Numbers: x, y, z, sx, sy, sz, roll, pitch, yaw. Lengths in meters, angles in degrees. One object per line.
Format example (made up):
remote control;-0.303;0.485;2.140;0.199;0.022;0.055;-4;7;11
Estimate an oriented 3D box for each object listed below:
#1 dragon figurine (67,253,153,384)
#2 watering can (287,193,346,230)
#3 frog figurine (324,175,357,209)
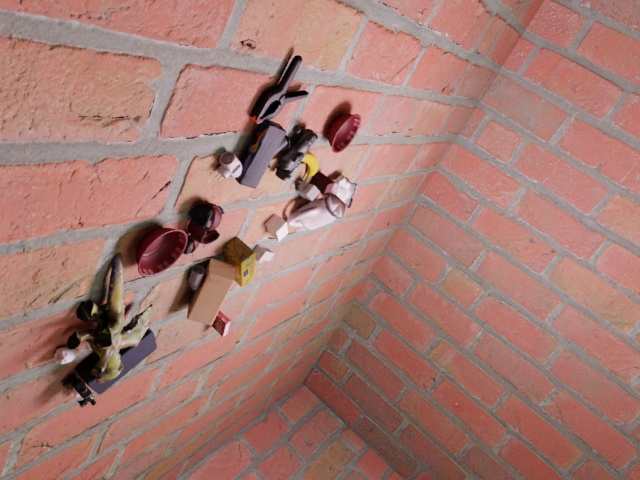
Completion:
dragon figurine;-0.557;0.228;1.441;0.409;0.122;0.242;-68;167;4
watering can;0.006;-0.105;2.082;0.222;0.105;0.348;-22;172;23
frog figurine;0.060;-0.206;2.127;0.159;0.125;0.134;8;136;-26
